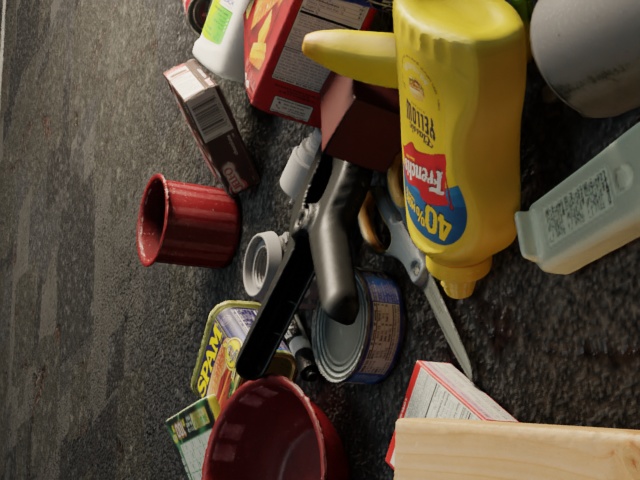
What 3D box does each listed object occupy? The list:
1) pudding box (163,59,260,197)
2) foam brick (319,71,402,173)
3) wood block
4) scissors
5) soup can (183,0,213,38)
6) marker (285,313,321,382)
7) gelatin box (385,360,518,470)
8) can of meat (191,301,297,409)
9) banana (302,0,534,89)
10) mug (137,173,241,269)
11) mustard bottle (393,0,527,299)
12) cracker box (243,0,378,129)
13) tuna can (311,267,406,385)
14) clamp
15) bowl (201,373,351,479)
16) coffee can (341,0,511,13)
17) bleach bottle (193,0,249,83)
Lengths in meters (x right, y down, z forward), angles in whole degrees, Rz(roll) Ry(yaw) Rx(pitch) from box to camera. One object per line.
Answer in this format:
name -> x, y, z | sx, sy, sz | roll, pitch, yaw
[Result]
pudding box -> -0.104, -0.108, 1.027 | 0.090, 0.039, 0.113 | 49, 163, 57
foam brick -> 0.034, -0.096, 0.767 | 0.053, 0.051, 0.078 | -57, 23, 37
wood block -> 0.124, 0.132, 0.494 | 0.206, 0.090, 0.091 | -15, 70, 62
scissors -> 0.073, 0.001, 0.718 | 0.202, 0.016, 0.096 | 53, 130, 56
soup can -> -0.113, -0.263, 1.117 | 0.069, 0.068, 0.102 | -61, 32, 37
marker -> -0.023, 0.074, 0.892 | 0.020, 0.020, 0.121 | -67, 30, 29
gelatin box -> 0.081, 0.125, 0.652 | 0.089, 0.030, 0.073 | 38, 116, 59
can of meat -> -0.066, 0.117, 0.928 | 0.084, 0.057, 0.102 | 49, 127, 54
banana -> 0.073, -0.124, 0.678 | 0.198, 0.069, 0.037 | -2, 51, 49
mug -> -0.135, -0.018, 1.077 | 0.117, 0.081, 0.093 | 35, 115, 61
mustard bottle -> 0.080, -0.046, 0.621 | 0.096, 0.058, 0.191 | -131, 28, -50
cracker box -> 0.005, -0.221, 0.829 | 0.164, 0.072, 0.214 | -97, 27, -52
tuna can -> 0.027, 0.062, 0.775 | 0.086, 0.033, 0.086 | -28, 58, 59
clamp -> -0.005, 0.001, 0.793 | 0.165, 0.036, 0.210 | -42, 29, 49
bowl -> -0.026, 0.185, 0.807 | 0.162, 0.055, 0.162 | -22, 61, 48
coffee can -> 0.051, -0.195, 0.676 | 0.103, 0.140, 0.103 | -30, 57, 59
bleach bottle -> -0.047, -0.275, 0.993 | 0.103, 0.068, 0.251 | 48, 123, 58
